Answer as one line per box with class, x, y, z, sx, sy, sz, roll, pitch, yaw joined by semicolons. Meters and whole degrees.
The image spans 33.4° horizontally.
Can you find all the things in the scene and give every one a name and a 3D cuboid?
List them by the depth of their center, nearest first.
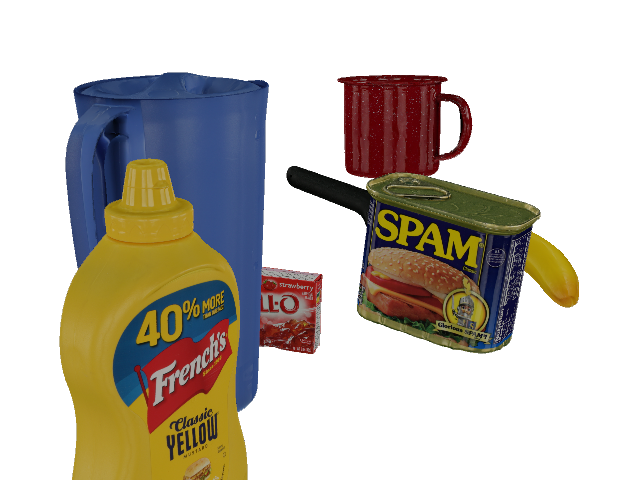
mustard bottle;-0.079;0.056;0.513;0.058;0.192;0.096;13;21;39
can of meat;0.073;0.013;0.645;0.102;0.084;0.057;18;23;29
pitcher;-0.106;0.006;0.754;0.149;0.243;0.145;-6;16;-19
mug;0.072;-0.097;0.906;0.117;0.081;0.093;5;13;24
gelatin box;-0.044;0.065;1.015;0.089;0.073;0.030;7;17;13
banana;0.188;0.015;1.040;0.069;0.037;0.198;-38;37;-22
clamp;0.069;-0.042;1.267;0.164;0.036;0.210;-16;52;-29
